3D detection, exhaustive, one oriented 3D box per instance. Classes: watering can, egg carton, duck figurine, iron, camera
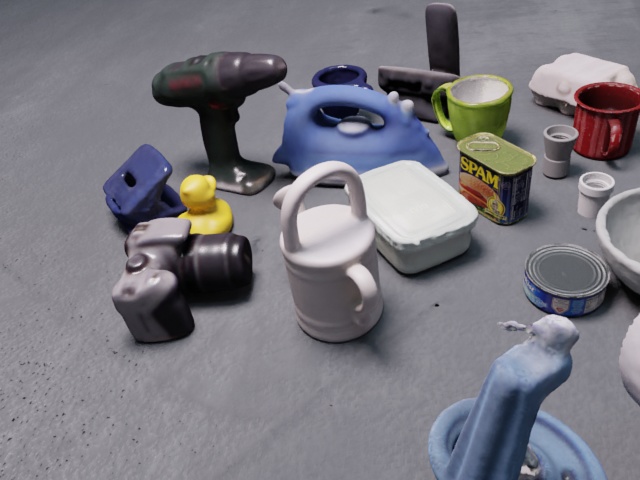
[{"bbox_3d":[0.004,0.003,0.598,0.172,0.194,0.101,22,49,33],"label":"watering can"},{"bbox_3d":[0.417,-0.245,0.917,0.107,0.069,0.149,-30,43,-23],"label":"egg carton"},{"bbox_3d":[-0.165,-0.044,0.776,0.077,0.086,0.105,6,41,19],"label":"duck figurine"},{"bbox_3d":[0.057,-0.164,0.834,0.257,0.142,0.119,5,41,17],"label":"iron"},{"bbox_3d":[-0.155,0.032,0.669,0.136,0.101,0.143,-4,39,7],"label":"camera"}]

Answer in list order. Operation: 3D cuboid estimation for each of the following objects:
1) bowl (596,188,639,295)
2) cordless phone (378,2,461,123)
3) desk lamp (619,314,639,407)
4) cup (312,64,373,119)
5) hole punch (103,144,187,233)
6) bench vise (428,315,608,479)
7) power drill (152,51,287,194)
[{"bbox_3d":[0.375,0.017,0.602,0.167,0.075,0.167,-6,39,5],"label":"bowl"},{"bbox_3d":[0.167,-0.301,0.944,0.147,0.185,0.094,14,45,26],"label":"cordless phone"},{"bbox_3d":[0.277,0.149,0.349,0.118,0.214,0.203,-11,39,-2],"label":"desk lamp"},{"bbox_3d":[0.046,-0.229,0.952,0.092,0.095,0.117,-36,46,-29],"label":"cup"},{"bbox_3d":[-0.260,-0.074,0.827,0.101,0.091,0.108,-29,43,-23],"label":"hole punch"},{"bbox_3d":[0.113,0.162,0.361,0.121,0.220,0.208,17,46,29],"label":"bench vise"},{"bbox_3d":[-0.131,-0.174,0.830,0.228,0.209,0.076,12,44,25],"label":"power drill"}]
